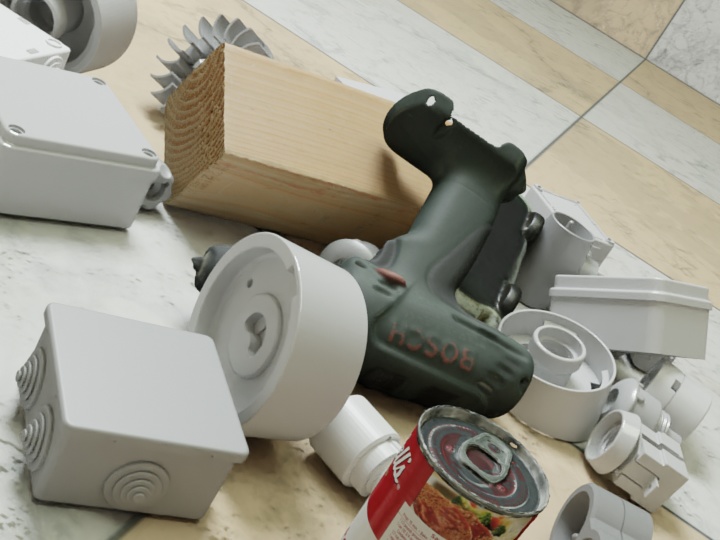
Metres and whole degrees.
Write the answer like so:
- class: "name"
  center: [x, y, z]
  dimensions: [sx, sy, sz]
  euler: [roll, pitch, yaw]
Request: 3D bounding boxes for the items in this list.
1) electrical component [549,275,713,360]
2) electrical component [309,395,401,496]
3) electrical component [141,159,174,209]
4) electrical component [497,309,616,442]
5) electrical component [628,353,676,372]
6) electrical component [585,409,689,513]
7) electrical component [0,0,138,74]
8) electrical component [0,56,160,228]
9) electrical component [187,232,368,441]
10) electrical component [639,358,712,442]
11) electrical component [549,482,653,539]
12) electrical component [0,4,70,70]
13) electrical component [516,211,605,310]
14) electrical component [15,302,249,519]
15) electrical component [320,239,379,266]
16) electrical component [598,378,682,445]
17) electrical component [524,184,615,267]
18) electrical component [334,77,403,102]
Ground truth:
- class: "electrical component"
  center: [0.215, 0.037, 0.863]
  dimensions: [0.078, 0.057, 0.113]
  euler: [9, -5, -39]
- class: "electrical component"
  center: [0.006, 0.103, 0.584]
  dimensions: [0.040, 0.040, 0.078]
  euler: [-2, 40, -51]
- class: "electrical component"
  center: [-0.155, -0.070, 0.743]
  dimensions: [0.035, 0.035, 0.061]
  euler: [4, 33, -45]
- class: "electrical component"
  center: [0.135, 0.077, 0.784]
  dimensions: [0.099, 0.064, 0.099]
  euler: [13, 34, -9]
- class: "electrical component"
  center: [0.253, 0.057, 0.954]
  dimensions: [0.040, 0.040, 0.078]
  euler: [23, 25, -16]
- class: "electrical component"
  center: [0.189, 0.128, 0.740]
  dimensions: [0.055, 0.048, 0.066]
  euler: [35, 23, -8]
- class: "electrical component"
  center: [-0.232, -0.198, 0.819]
  dimensions: [0.108, 0.108, 0.060]
  euler: [32, 30, 3]
- class: "electrical component"
  center: [-0.201, -0.083, 0.687]
  dimensions: [0.109, 0.056, 0.108]
  euler: [6, 34, -43]
- class: "electrical component"
  center: [-0.041, 0.040, 0.577]
  dimensions: [0.060, 0.108, 0.108]
  euler: [20, 25, -36]
- class: "electrical component"
  center: [0.238, 0.104, 0.832]
  dimensions: [0.047, 0.055, 0.055]
  euler: [38, 25, 7]
- class: "electrical component"
  center: [0.149, 0.180, 0.584]
  dimensions: [0.074, 0.052, 0.138]
  euler: [29, 24, -5]
- class: "electrical component"
  center: [-0.266, -0.152, 0.756]
  dimensions: [0.100, 0.048, 0.100]
  euler: [33, 25, 7]
- class: "electrical component"
  center: [0.181, 0.000, 0.937]
  dimensions: [0.079, 0.077, 0.044]
  euler: [27, 25, -10]
- class: "electrical component"
  center: [-0.110, 0.068, 0.509]
  dimensions: [0.100, 0.048, 0.099]
  euler: [15, 28, -30]
- class: "electrical component"
  center: [0.000, 0.000, 0.774]
  dimensions: [0.048, 0.048, 0.062]
  euler: [37, 18, 15]
- class: "electrical component"
  center: [0.208, 0.113, 0.792]
  dimensions: [0.062, 0.048, 0.048]
  euler: [35, 23, -7]
- class: "electrical component"
  center: [0.189, -0.026, 1.016]
  dimensions: [0.062, 0.061, 0.096]
  euler: [17, 28, -29]
- class: "electrical component"
  center: [0.033, -0.106, 0.993]
  dimensions: [0.089, 0.061, 0.150]
  euler: [6, 34, -43]
